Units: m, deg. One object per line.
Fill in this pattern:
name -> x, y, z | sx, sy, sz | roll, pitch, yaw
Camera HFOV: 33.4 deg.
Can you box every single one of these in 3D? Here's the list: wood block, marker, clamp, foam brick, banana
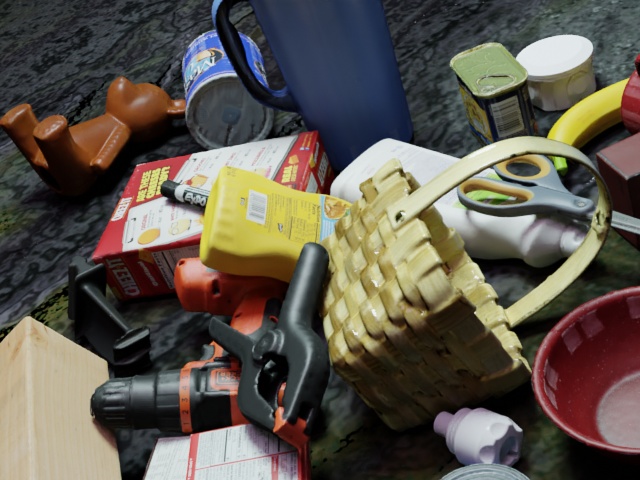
wood block -> -0.223, 0.168, 0.848 | 0.090, 0.090, 0.206 | -46, 32, 13
marker -> -0.115, -0.040, 1.033 | 0.121, 0.020, 0.020 | 16, 49, 43
clamp -> -0.024, 0.076, 0.792 | 0.120, 0.039, 0.171 | -49, 34, 15
foam brick -> 0.272, -0.042, 0.899 | 0.051, 0.078, 0.053 | -24, 36, -5
banana -> 0.290, -0.122, 1.039 | 0.197, 0.037, 0.070 | -31, 51, -11

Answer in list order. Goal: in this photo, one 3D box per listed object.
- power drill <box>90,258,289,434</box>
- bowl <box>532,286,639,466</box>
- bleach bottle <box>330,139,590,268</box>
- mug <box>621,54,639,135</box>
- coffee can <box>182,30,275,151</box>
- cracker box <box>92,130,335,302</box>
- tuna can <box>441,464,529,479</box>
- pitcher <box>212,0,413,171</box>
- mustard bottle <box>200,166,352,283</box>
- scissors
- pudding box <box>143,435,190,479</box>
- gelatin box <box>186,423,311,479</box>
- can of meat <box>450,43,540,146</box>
power drill -> -0.094, 0.090, 0.909 | 0.184, 0.057, 0.187 | -1, 37, -2
bowl -> 0.232, 0.103, 0.740 | 0.162, 0.055, 0.162 | -15, 35, 10
bleach bottle -> 0.132, -0.024, 0.966 | 0.251, 0.068, 0.102 | 21, 54, 42
mug -> 0.321, -0.126, 0.959 | 0.093, 0.117, 0.082 | -49, 32, 0
coffee can -> -0.111, -0.179, 1.276 | 0.103, 0.103, 0.140 | -19, 34, 3
cracker box -> -0.103, -0.024, 1.087 | 0.214, 0.072, 0.164 | -10, 35, 18
tuna can -> 0.109, 0.190, 0.707 | 0.086, 0.033, 0.086 | -15, 35, 10
pitcher -> 0.005, -0.190, 1.102 | 0.149, 0.243, 0.144 | 6, 43, 35
mustard bottle -> -0.006, 0.001, 0.942 | 0.191, 0.058, 0.096 | 15, 50, -14
scissors -> 0.216, -0.038, 0.891 | 0.202, 0.016, 0.096 | 9, 42, 24
pudding box -> -0.081, 0.190, 0.809 | 0.114, 0.039, 0.090 | -7, 37, 17
gelatin box -> -0.051, 0.167, 0.765 | 0.089, 0.030, 0.073 | -12, 35, 7
can of meat -> 0.178, -0.138, 1.077 | 0.057, 0.084, 0.102 | -22, 34, -1
